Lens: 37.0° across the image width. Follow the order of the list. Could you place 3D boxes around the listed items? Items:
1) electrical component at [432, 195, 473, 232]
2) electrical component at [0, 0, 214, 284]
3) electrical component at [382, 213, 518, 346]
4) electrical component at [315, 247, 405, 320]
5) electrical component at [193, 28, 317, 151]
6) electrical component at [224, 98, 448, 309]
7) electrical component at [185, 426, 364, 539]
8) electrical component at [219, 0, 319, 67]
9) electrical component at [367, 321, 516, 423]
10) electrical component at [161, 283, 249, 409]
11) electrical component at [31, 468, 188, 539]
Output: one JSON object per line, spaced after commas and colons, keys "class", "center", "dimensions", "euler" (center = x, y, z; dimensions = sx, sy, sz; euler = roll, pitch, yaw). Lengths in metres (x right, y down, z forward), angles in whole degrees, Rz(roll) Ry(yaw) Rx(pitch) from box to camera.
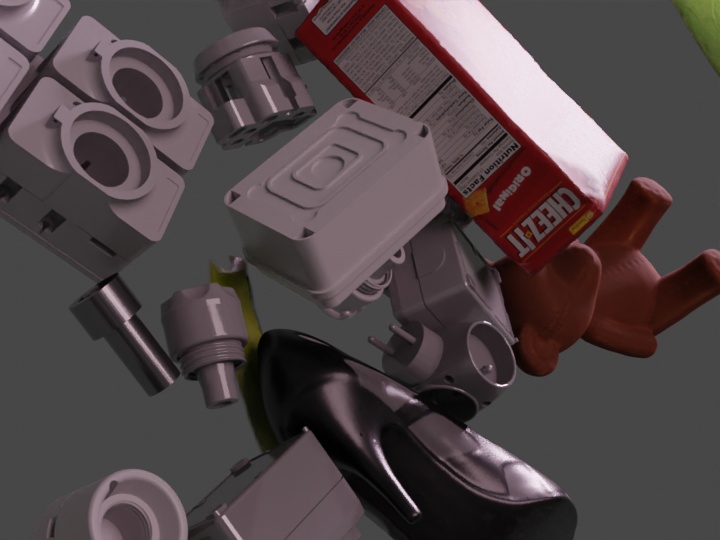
{"class": "electrical component", "center": [0.042, -0.041, 0.742], "dimensions": [0.078, 0.057, 0.058], "euler": [33, 45, -28]}
{"class": "electrical component", "center": [-0.172, -0.093, 0.545], "dimensions": [0.186, 0.060, 0.105], "euler": [38, 42, -23]}
{"class": "electrical component", "center": [0.058, 0.021, 0.704], "dimensions": [0.096, 0.061, 0.061], "euler": [46, 25, -46]}
{"class": "electrical component", "center": [0.000, 0.000, 0.664], "dimensions": [0.048, 0.062, 0.048], "euler": [27, 49, -36]}
{"class": "electrical component", "center": [-0.069, -0.114, 0.673], "dimensions": [0.078, 0.058, 0.057], "euler": [-21, 84, -51]}
{"class": "electrical component", "center": [-0.012, -0.040, 0.631], "dimensions": [0.113, 0.078, 0.057], "euler": [-42, 137, -24]}
{"class": "electrical component", "center": [-0.051, 0.132, 0.521], "dimensions": [0.061, 0.062, 0.096], "euler": [55, 38, -3]}
{"class": "electrical component", "center": [-0.057, -0.183, 0.717], "dimensions": [0.089, 0.056, 0.050], "euler": [58, 31, -38]}
{"class": "electrical component", "center": [0.040, 0.057, 0.657], "dimensions": [0.079, 0.077, 0.044], "euler": [34, 44, -26]}
{"class": "electrical component", "center": [-0.079, 0.041, 0.567], "dimensions": [0.043, 0.043, 0.062], "euler": [3, 64, -46]}
{"class": "electrical component", "center": [-0.110, 0.119, 0.478], "dimensions": [0.055, 0.047, 0.055], "euler": [26, 48, -33]}
